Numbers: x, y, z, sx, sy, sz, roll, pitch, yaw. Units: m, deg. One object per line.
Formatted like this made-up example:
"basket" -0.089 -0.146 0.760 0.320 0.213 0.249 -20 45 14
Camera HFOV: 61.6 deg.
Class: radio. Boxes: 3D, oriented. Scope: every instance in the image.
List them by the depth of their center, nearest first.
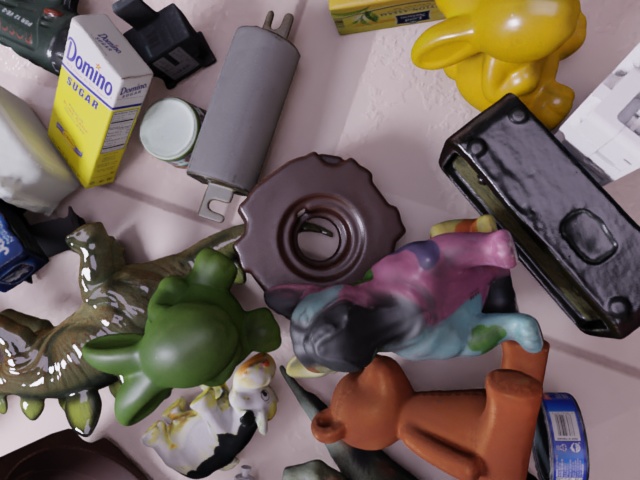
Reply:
"radio" 0.210 -0.019 0.493 0.073 0.131 0.229 -40 80 5

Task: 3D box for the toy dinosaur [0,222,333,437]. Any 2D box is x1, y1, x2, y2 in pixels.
"toy dinosaur" -0.213 0.083 0.596 0.471 0.105 0.198 -37 88 2

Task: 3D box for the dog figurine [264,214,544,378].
"dog figurine" 0.067 0.054 0.480 0.219 0.191 0.108 -13 99 10

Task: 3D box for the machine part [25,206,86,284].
"machine part" -0.344 0.010 0.645 0.139 0.084 0.039 -23 48 1

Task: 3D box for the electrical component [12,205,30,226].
"electrical component" -0.424 -0.046 0.668 0.115 0.058 0.134 -39 80 9

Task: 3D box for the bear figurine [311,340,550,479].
"bear figurine" 0.096 0.142 0.493 0.196 0.120 0.131 13 108 27

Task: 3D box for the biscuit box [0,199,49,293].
"biscuit box" -0.386 -0.039 0.591 0.059 0.062 0.203 -38 79 -13

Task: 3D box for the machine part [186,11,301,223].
"machine part" -0.084 -0.137 0.586 0.079 0.079 0.243 18 86 13

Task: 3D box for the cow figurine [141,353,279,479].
"cow figurine" -0.097 0.191 0.567 0.167 0.068 0.098 -35 96 20

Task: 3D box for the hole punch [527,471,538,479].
"hole punch" 0.180 0.275 0.491 0.142 0.116 0.092 39 110 10

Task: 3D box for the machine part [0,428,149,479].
"machine part" -0.252 0.301 0.534 0.201 0.201 0.087 39 97 12

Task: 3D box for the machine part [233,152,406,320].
"machine part" -0.001 -0.002 0.551 0.179 0.056 0.179 0 86 -7

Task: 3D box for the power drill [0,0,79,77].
"power drill" -0.299 -0.302 0.654 0.232 0.086 0.207 19 98 15

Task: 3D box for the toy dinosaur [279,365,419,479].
"toy dinosaur" 0.068 0.315 0.515 0.192 0.131 0.404 -6 77 -5

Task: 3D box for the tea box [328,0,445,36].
"tea box" 0.094 -0.286 0.569 0.170 0.068 0.098 -6 85 11

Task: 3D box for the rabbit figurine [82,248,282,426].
"rabbit figurine" -0.122 0.081 0.471 0.159 0.170 0.121 -27 91 -10

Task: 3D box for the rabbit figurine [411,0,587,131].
"rabbit figurine" 0.174 -0.189 0.493 0.162 0.173 0.121 22 95 8

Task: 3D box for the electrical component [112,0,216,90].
"electrical component" -0.175 -0.221 0.596 0.075 0.119 0.048 -28 81 6
